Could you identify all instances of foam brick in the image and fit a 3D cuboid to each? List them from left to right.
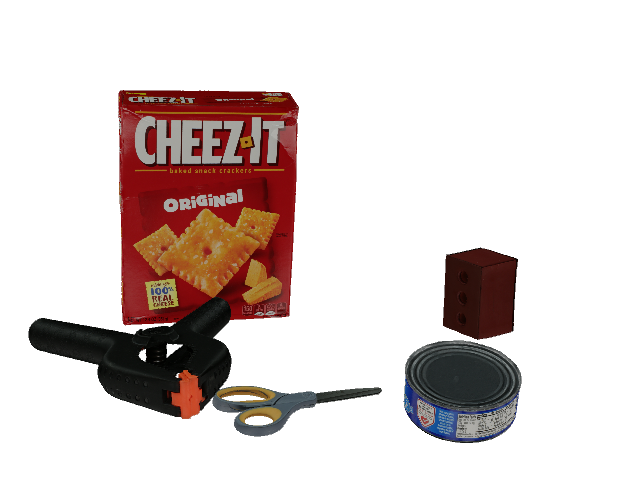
[{"bbox_3d":[0.158,0.052,1.061,0.051,0.078,0.053,-12,20,-36],"label":"foam brick"}]

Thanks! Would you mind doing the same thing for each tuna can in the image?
[{"bbox_3d":[0.105,0.112,0.794,0.086,0.034,0.086,1,29,-1],"label":"tuna can"}]

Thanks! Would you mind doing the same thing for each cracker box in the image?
[{"bbox_3d":[-0.107,-0.030,1.009,0.164,0.214,0.072,-1,20,-12],"label":"cracker box"}]

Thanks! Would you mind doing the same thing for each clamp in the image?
[{"bbox_3d":[-0.114,0.082,0.797,0.164,0.036,0.210,-9,14,-27],"label":"clamp"}]

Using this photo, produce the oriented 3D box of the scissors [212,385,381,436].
[{"bbox_3d":[-0.019,0.188,1.190,0.201,0.016,0.096,3,23,-12],"label":"scissors"}]
